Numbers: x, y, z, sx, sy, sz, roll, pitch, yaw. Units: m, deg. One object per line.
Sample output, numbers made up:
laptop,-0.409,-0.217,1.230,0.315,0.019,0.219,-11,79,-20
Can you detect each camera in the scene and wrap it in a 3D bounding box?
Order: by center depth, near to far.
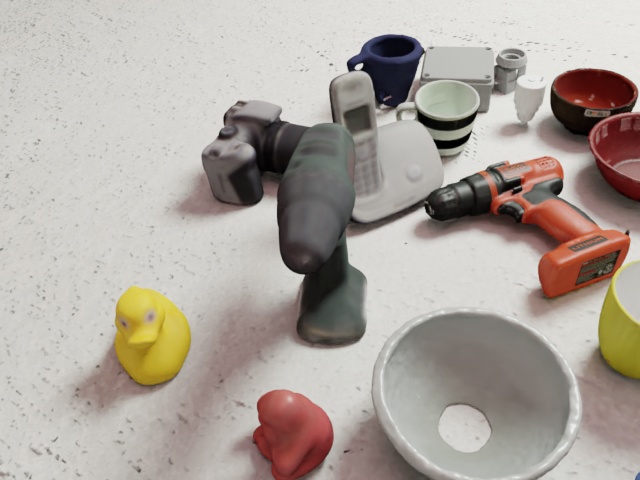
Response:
camera,-0.067,-0.123,0.764,0.136,0.101,0.143,13,48,19

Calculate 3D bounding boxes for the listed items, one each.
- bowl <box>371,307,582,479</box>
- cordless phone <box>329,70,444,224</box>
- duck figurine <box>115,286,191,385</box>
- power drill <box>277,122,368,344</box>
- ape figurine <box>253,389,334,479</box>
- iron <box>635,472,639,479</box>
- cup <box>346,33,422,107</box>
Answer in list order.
bowl,0.128,0.142,0.488,0.167,0.075,0.167,-3,44,3
cordless phone,0.076,-0.122,0.685,0.148,0.185,0.094,-26,47,-19
duck figurine,-0.177,0.082,0.578,0.077,0.086,0.104,-13,44,-7
power drill,0.005,0.002,0.550,0.075,0.209,0.229,-1,44,6
ape figurine,-0.028,0.155,0.480,0.076,0.092,0.078,-1,44,6
iron,0.328,0.219,0.337,0.257,0.142,0.119,19,50,24
cup,0.098,-0.252,0.881,0.118,0.095,0.091,-19,45,-12
